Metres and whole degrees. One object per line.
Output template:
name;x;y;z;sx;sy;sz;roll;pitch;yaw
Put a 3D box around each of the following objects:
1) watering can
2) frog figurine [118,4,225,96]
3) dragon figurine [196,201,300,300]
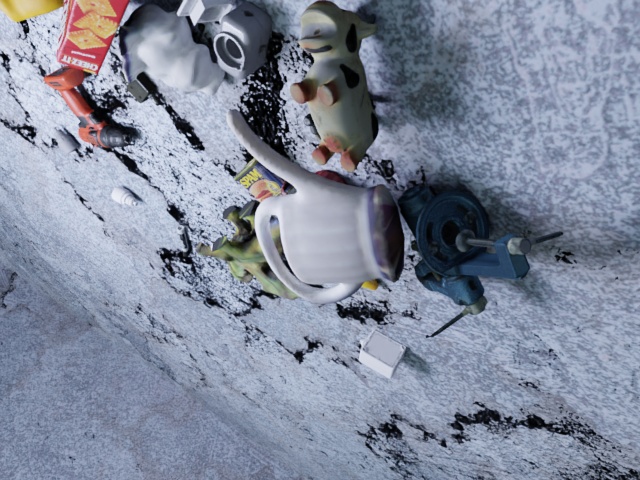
watering can;0.002;-0.037;0.745;0.224;0.106;0.340;-5;124;18
frog figurine;-0.231;-0.303;0.830;0.159;0.126;0.134;6;138;-13
dragon figurine;-0.111;0.042;1.102;0.239;0.124;0.409;45;153;-29
